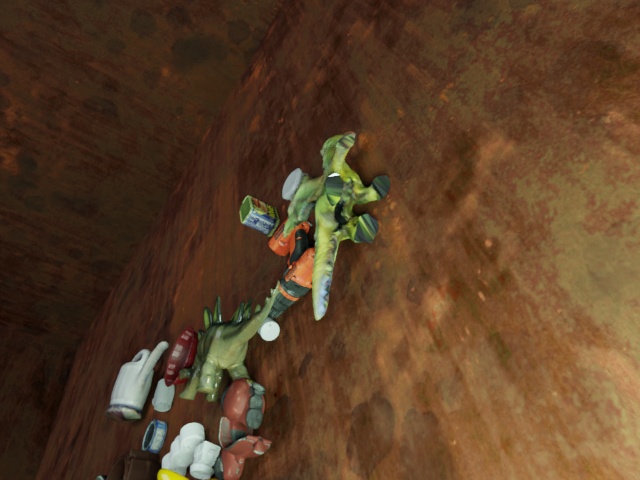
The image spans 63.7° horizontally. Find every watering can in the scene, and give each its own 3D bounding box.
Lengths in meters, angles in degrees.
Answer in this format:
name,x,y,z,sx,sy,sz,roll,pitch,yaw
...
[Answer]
name,x,y,z,sx,sy,sz,roll,pitch,yaw
watering can,-0.569,0.442,1.601,0.103,0.229,0.342,25,-37,-25

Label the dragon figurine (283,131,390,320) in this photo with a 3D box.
name,x,y,z,sx,sy,sz,roll,pitch,yaw
dragon figurine,0.003,-0.049,0.982,0.121,0.416,0.241,29,-20,-22
